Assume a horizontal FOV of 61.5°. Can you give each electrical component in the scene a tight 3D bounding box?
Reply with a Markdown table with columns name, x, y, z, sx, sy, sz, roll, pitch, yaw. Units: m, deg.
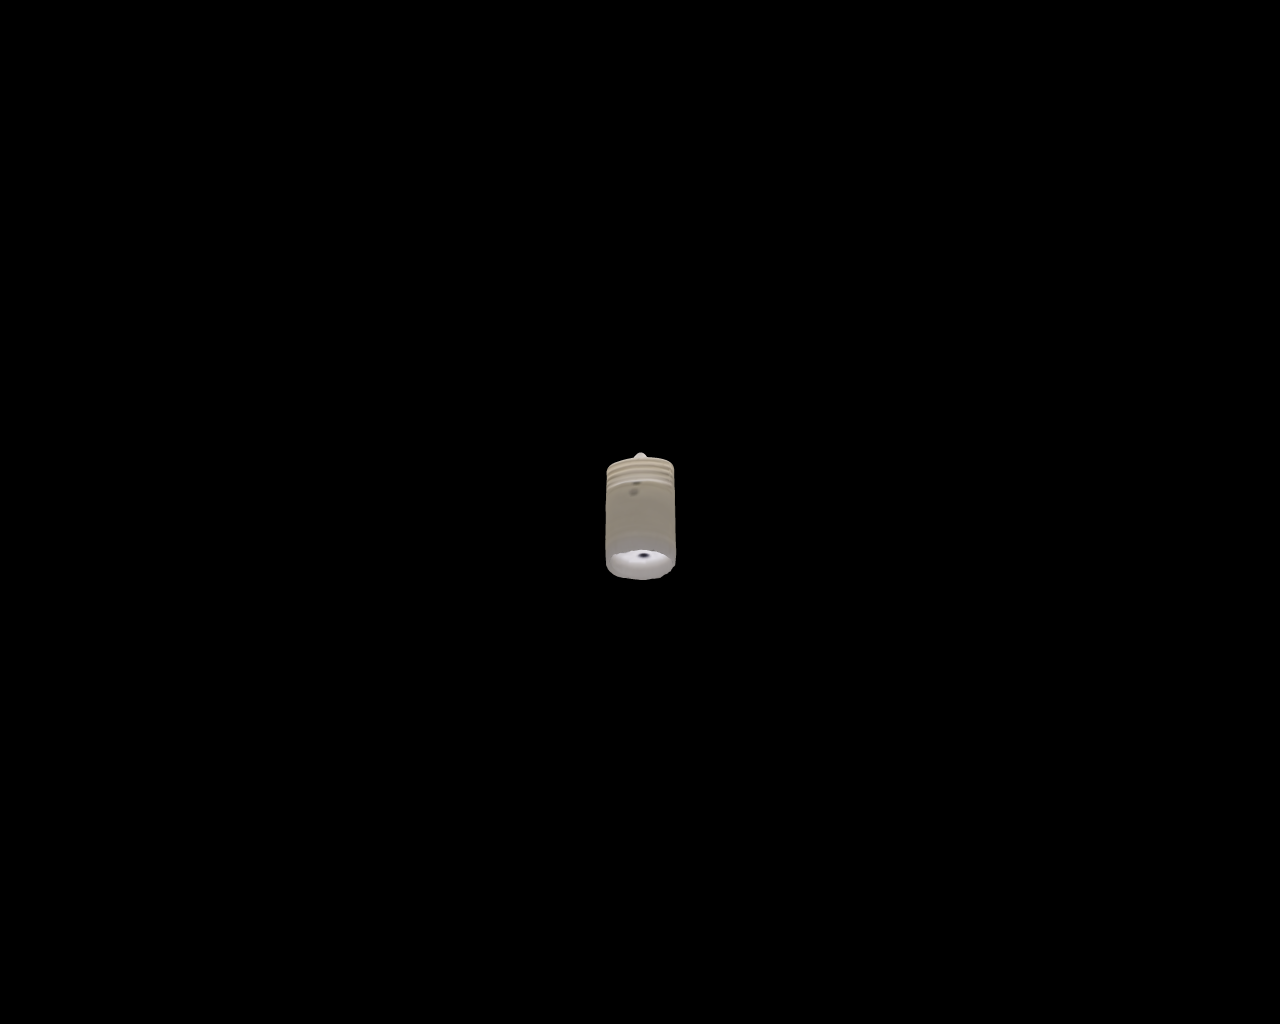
| name | x | y | z | sx | sy | sz | roll | pitch | yaw |
| --- | --- | --- | --- | --- | --- | --- | --- | --- | --- |
| electrical component | 0.001 | -0.003 | 0.650 | 0.043 | 0.081 | 0.043 | 0 | -29 | 0 |
